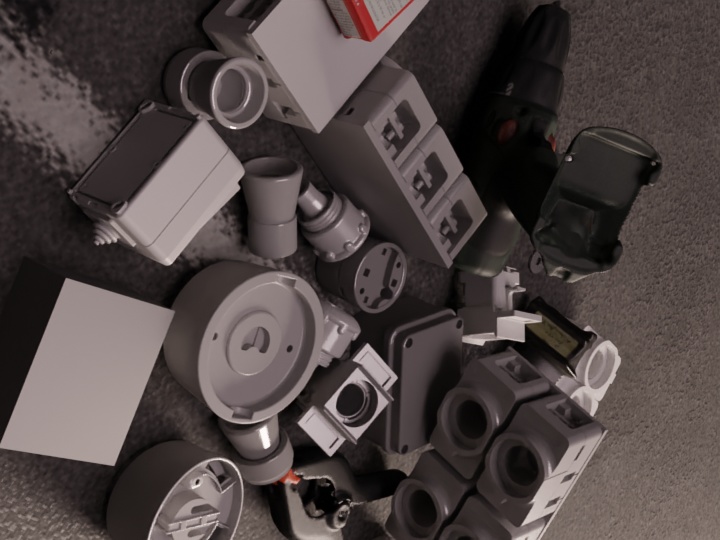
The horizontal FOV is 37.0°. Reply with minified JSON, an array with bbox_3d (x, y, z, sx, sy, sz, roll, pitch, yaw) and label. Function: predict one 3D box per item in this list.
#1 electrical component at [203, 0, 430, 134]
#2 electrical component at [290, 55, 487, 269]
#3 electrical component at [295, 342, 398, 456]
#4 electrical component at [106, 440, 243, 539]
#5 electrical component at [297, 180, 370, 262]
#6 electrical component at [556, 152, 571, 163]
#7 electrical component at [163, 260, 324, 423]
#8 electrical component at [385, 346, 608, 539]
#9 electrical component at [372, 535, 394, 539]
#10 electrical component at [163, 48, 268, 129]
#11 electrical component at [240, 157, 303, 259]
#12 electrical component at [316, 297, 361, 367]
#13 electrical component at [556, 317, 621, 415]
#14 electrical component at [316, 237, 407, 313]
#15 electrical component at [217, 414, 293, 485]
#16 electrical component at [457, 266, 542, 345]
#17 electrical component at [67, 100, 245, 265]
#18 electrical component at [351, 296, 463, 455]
[{"bbox_3d":[-0.024,-0.179,0.717,0.150,0.062,0.089,-52,135,-17],"label":"electrical component"},{"bbox_3d":[0.022,-0.081,0.781,0.061,0.089,0.150,-51,134,-18],"label":"electrical component"},{"bbox_3d":[-0.016,0.096,0.828,0.081,0.064,0.042,-47,118,-15],"label":"electrical component"},{"bbox_3d":[-0.125,0.170,0.749,0.099,0.064,0.099,-19,118,-40],"label":"electrical component"},{"bbox_3d":[-0.026,-0.039,0.784,0.048,0.048,0.062,-55,128,-15],"label":"electrical component"},{"bbox_3d":[0.168,-0.070,0.953,0.096,0.062,0.061,21,90,-47],"label":"electrical component"},{"bbox_3d":[-0.085,0.045,0.743,0.108,0.060,0.108,-19,118,-40],"label":"electrical component"},{"bbox_3d":[0.101,0.170,0.865,0.060,0.105,0.186,-7,130,-47],"label":"electrical component"},{"bbox_3d":[0.032,0.271,0.952,0.058,0.057,0.078,-36,128,-30],"label":"electrical component"},{"bbox_3d":[-0.092,-0.115,0.678,0.045,0.055,0.045,-19,118,-40],"label":"electrical component"},{"bbox_3d":[-0.061,-0.041,0.749,0.044,0.044,0.065,-22,125,-38],"label":"electrical component"},{"bbox_3d":[-0.033,0.055,0.813,0.048,0.048,0.062,32,90,-47],"label":"electrical component"},{"bbox_3d":[0.188,0.128,1.049,0.089,0.062,0.150,39,77,-46],"label":"electrical component"},{"bbox_3d":[0.000,0.000,0.821,0.055,0.047,0.055,-19,118,-40],"label":"electrical component"},{"bbox_3d":[-0.076,0.125,0.795,0.045,0.045,0.055,-38,129,-29],"label":"electrical component"},{"bbox_3d":[0.112,0.031,0.932,0.042,0.081,0.063,14,73,-47],"label":"electrical component"},{"bbox_3d":[-0.127,-0.047,0.664,0.096,0.062,0.061,-53,135,-16],"label":"electrical component"},{"bbox_3d":[0.039,0.086,0.887,0.078,0.057,0.113,-17,117,-40],"label":"electrical component"}]
